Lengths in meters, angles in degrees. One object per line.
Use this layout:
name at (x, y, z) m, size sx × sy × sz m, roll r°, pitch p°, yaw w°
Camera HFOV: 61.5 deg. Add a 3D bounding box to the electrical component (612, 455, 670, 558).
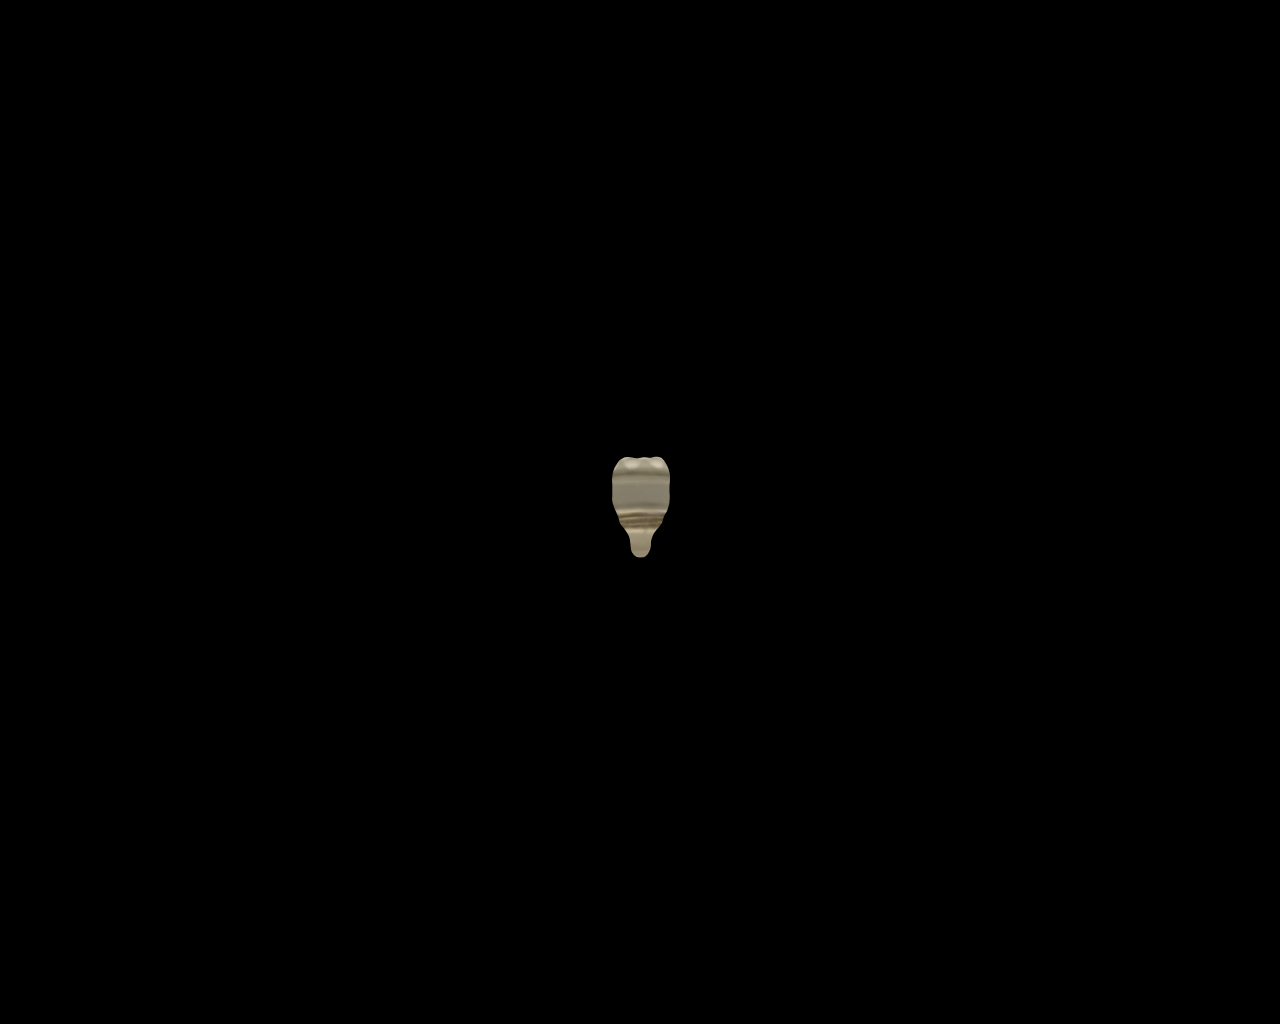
electrical component at (0.001, -0.003, 0.650) m, size 0.035 × 0.061 × 0.035 m, roll 0°, pitch -3°, yaw 0°
